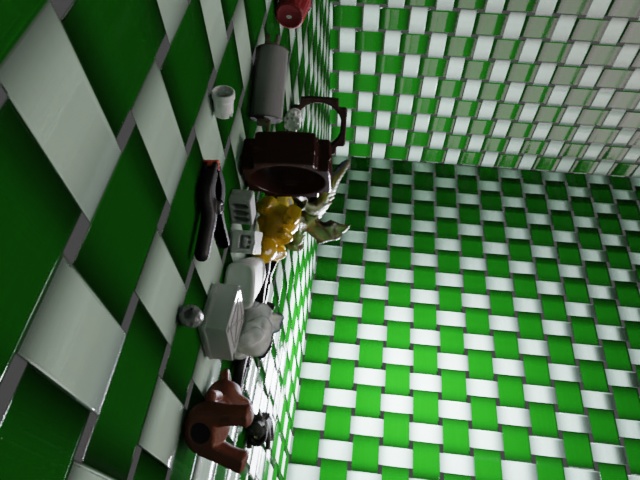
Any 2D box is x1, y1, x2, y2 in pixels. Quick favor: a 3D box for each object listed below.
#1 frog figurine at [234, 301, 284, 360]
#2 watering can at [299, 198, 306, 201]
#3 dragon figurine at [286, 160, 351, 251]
[{"bbox_3d":[-0.155,0.198,1.102,0.137,0.124,0.159,-43,166,8],"label":"frog figurine"},{"bbox_3d":[-0.062,-0.226,1.941,0.354,0.104,0.220,-77,172,-67],"label":"watering can"},{"bbox_3d":[0.005,-0.089,1.775,0.239,0.406,0.125,39,26,-38],"label":"dragon figurine"}]
